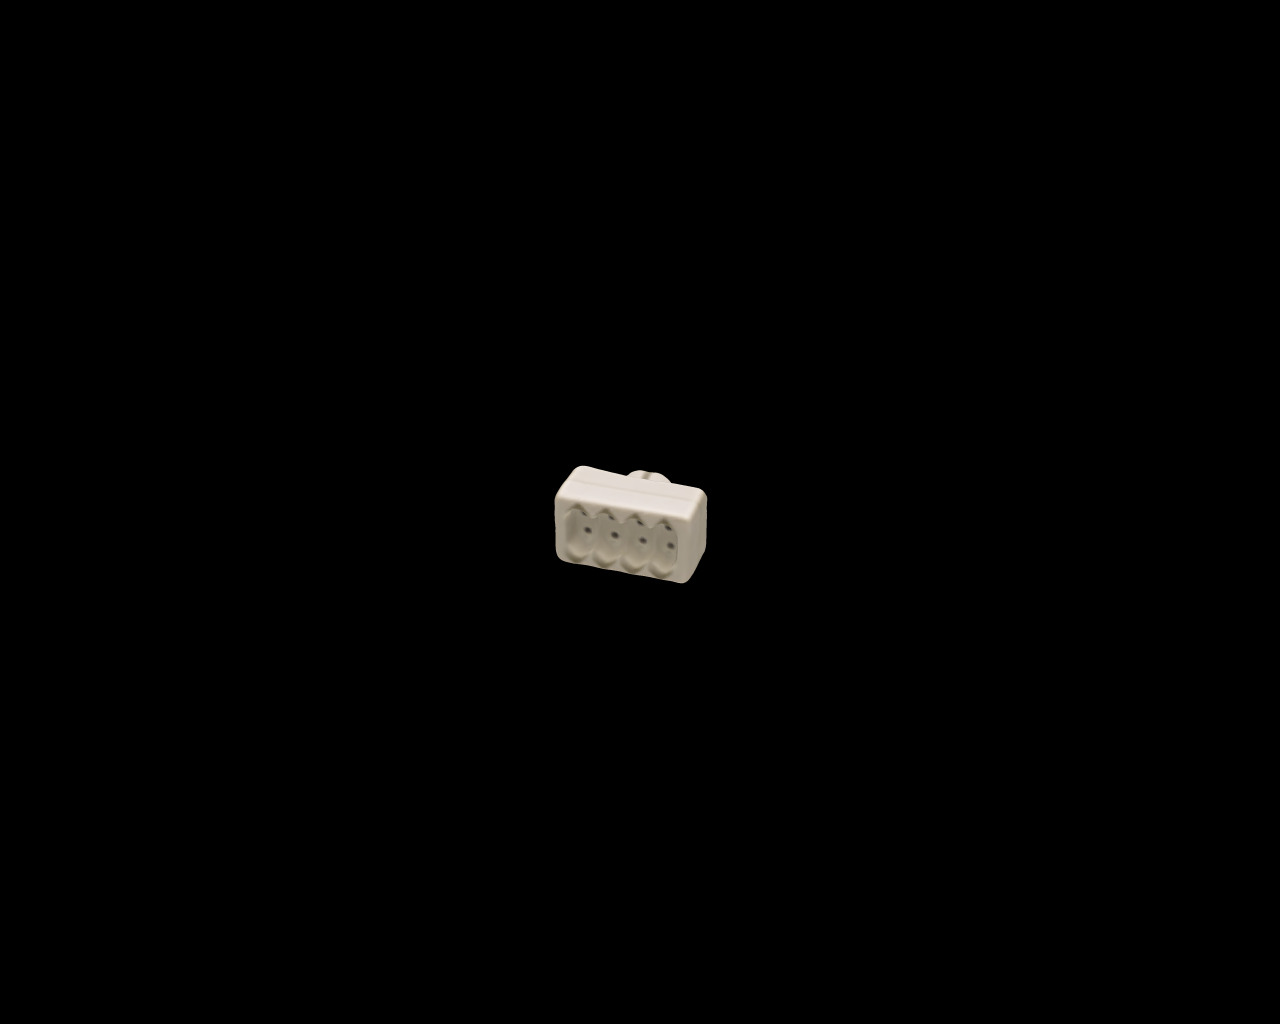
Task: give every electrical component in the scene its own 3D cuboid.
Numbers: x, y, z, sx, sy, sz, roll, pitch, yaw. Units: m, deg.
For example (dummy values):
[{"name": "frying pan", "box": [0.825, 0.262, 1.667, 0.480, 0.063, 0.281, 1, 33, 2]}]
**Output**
[{"name": "electrical component", "box": [0.001, -0.003, 0.650, 0.083, 0.047, 0.076, 11, 36, 16]}]
